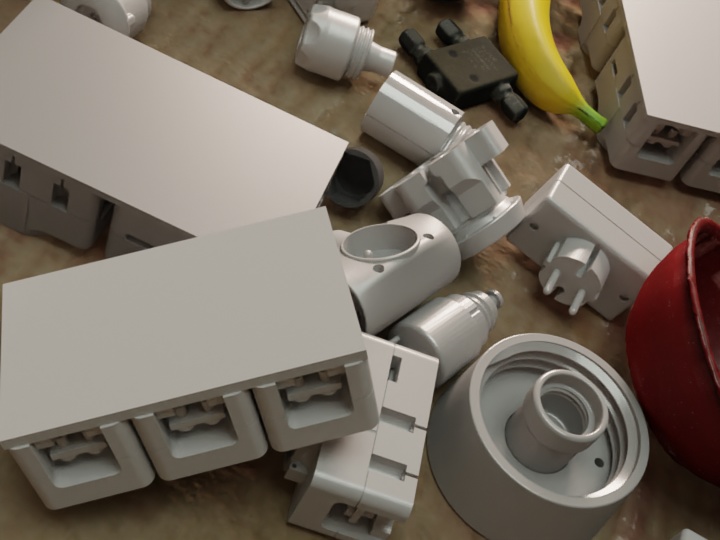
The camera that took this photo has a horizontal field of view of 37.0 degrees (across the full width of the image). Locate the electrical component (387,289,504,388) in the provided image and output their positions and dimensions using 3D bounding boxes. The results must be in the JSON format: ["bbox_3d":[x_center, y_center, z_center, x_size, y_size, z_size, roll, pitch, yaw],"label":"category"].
[{"bbox_3d":[0.050,0.033,0.584,0.078,0.040,0.040,-32,71,-37],"label":"electrical component"}]

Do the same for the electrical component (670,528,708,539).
[{"bbox_3d":[0.168,0.159,0.510,0.047,0.076,0.065,30,49,2],"label":"electrical component"}]

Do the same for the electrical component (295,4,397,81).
[{"bbox_3d":[-0.008,-0.142,0.694,0.062,0.043,0.043,18,50,-10],"label":"electrical component"}]

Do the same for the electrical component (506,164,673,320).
[{"bbox_3d":[0.129,-0.004,0.632,0.083,0.047,0.075,38,49,-3],"label":"electrical component"}]

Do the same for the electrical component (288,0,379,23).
[{"bbox_3d":[-0.024,-0.220,0.735,0.061,0.061,0.096,-18,62,-32],"label":"electrical component"}]

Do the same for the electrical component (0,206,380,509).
[{"bbox_3d":[-0.075,0.040,0.477,0.150,0.061,0.089,-14,47,-3],"label":"electrical component"}]

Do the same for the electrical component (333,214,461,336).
[{"bbox_3d":[0.000,0.000,0.580,0.079,0.044,0.077,17,37,40],"label":"electrical component"}]

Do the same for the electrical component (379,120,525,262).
[{"bbox_3d":[0.059,-0.041,0.626,0.057,0.078,0.058,55,24,-6],"label":"electrical component"}]

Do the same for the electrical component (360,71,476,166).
[{"bbox_3d":[0.046,-0.085,0.671,0.081,0.043,0.043,32,49,4],"label":"electrical component"}]

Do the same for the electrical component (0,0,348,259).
[{"bbox_3d":[-0.115,-0.056,0.573,0.186,0.060,0.105,25,49,-2],"label":"electrical component"}]

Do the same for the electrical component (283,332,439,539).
[{"bbox_3d":[-0.002,0.080,0.520,0.056,0.050,0.089,20,50,-6],"label":"electrical component"}]

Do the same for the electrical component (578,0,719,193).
[{"bbox_3d":[0.225,-0.145,0.778,0.105,0.060,0.186,11,51,-13],"label":"electrical component"}]

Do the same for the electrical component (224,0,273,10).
[{"bbox_3d":[-0.099,-0.214,0.713,0.079,0.043,0.077,-10,59,-28],"label":"electrical component"}]

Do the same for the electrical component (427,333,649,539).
[{"bbox_3d":[0.095,0.083,0.550,0.108,0.060,0.108,11,51,-14],"label":"electrical component"}]

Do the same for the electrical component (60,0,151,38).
[{"bbox_3d":[-0.147,-0.162,0.654,0.048,0.048,0.062,32,43,4],"label":"electrical component"}]
